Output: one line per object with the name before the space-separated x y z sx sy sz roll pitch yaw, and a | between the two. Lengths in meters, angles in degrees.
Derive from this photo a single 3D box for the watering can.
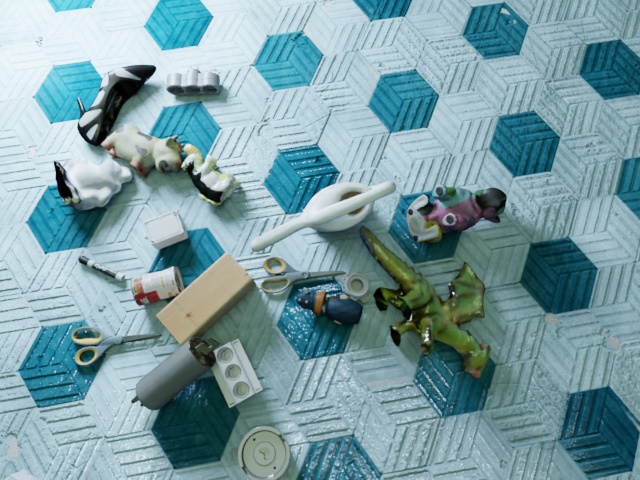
watering can | 0.004 -0.059 1.164 0.348 0.224 0.104 -22 94 -7

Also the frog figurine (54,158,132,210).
frog figurine | -0.551 -0.146 1.260 0.139 0.120 0.161 45 42 19

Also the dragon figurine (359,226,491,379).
dragon figurine | 0.265 0.125 1.187 0.244 0.120 0.415 -15 75 -23
